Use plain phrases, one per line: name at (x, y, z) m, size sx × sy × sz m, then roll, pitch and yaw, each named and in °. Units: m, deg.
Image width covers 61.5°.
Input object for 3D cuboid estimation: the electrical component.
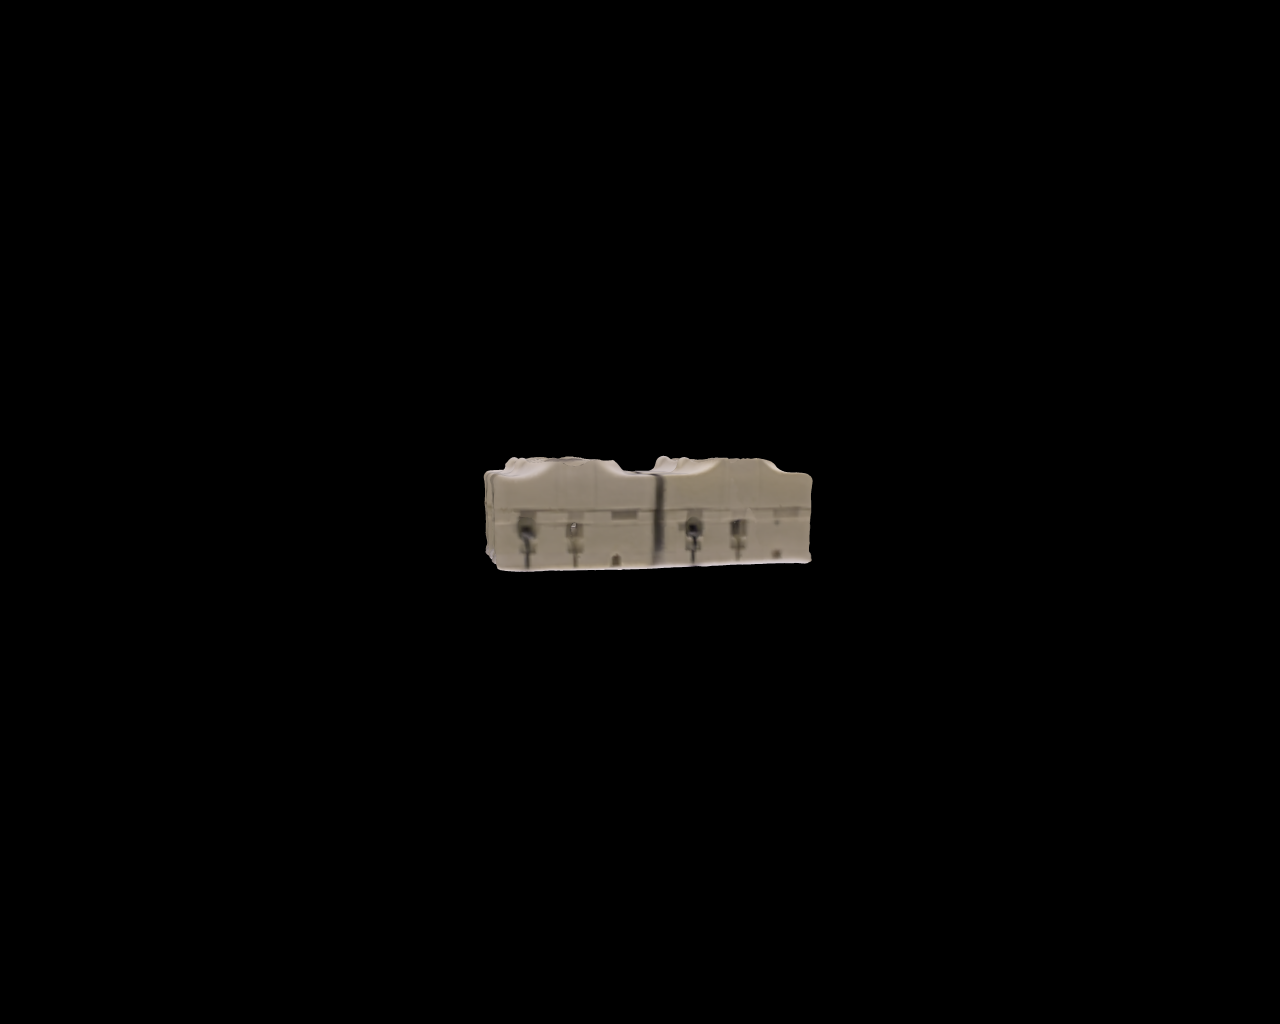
electrical component at (0.001, -0.003, 0.650) m, size 0.186 × 0.060 × 0.105 m, roll -1°, pitch 4°, yaw -11°
